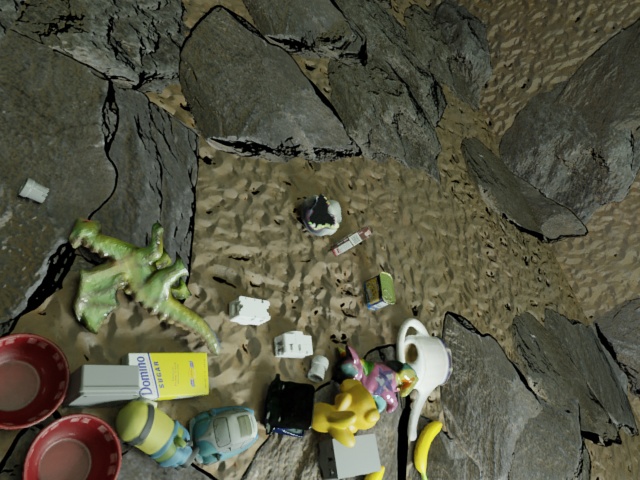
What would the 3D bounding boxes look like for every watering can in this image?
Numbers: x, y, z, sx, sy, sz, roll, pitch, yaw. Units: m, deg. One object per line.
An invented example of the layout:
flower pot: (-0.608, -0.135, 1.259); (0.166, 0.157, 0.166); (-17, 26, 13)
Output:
watering can: (0.314, 0.416, 1.579); (0.223, 0.103, 0.352); (11, 70, -41)

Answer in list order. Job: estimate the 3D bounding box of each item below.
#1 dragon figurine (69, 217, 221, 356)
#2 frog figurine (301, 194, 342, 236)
dragon figurine: (-0.399, 0.114, 1.103); (0.245, 0.120, 0.412); (-26, 82, -33)
frog figurine: (0.005, -0.081, 1.612); (0.137, 0.122, 0.160); (44, 6, -3)
